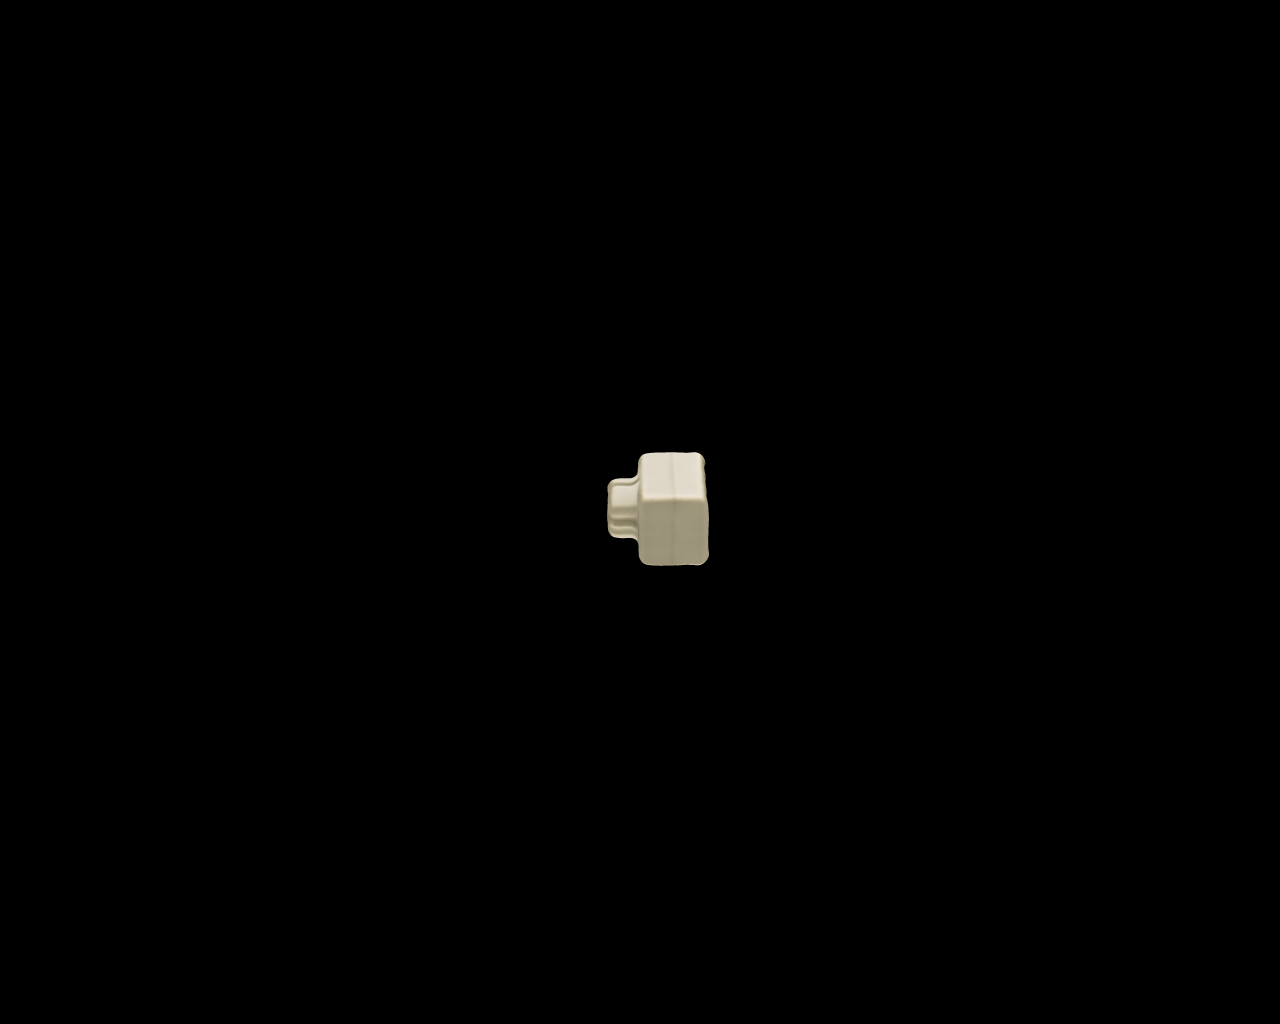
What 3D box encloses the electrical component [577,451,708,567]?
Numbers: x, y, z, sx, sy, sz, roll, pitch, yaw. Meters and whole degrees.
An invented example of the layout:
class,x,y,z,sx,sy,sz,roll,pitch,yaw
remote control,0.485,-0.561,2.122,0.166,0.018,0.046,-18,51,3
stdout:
class,x,y,z,sx,sy,sz,roll,pitch,yaw
electrical component,0.001,-0.003,0.650,0.077,0.047,0.066,0,29,0
